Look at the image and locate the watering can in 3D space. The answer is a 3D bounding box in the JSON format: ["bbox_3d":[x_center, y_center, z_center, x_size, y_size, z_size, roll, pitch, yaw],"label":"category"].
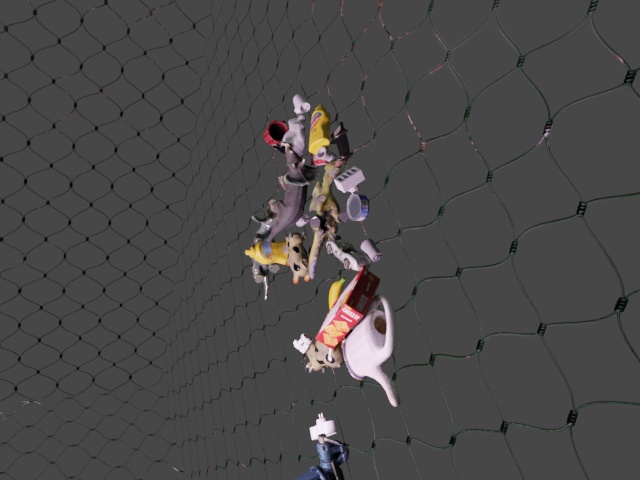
[{"bbox_3d":[0.149,0.322,1.438,0.219,0.103,0.356,126,155,-43],"label":"watering can"}]

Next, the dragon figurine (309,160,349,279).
[{"bbox_3d":[0.006,-0.091,1.810,0.248,0.122,0.403,-104,31,-60],"label":"dragon figurine"}]

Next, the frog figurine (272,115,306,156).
[{"bbox_3d":[-0.093,-0.404,2.012,0.161,0.122,0.136,-56,14,-17],"label":"frog figurine"}]
